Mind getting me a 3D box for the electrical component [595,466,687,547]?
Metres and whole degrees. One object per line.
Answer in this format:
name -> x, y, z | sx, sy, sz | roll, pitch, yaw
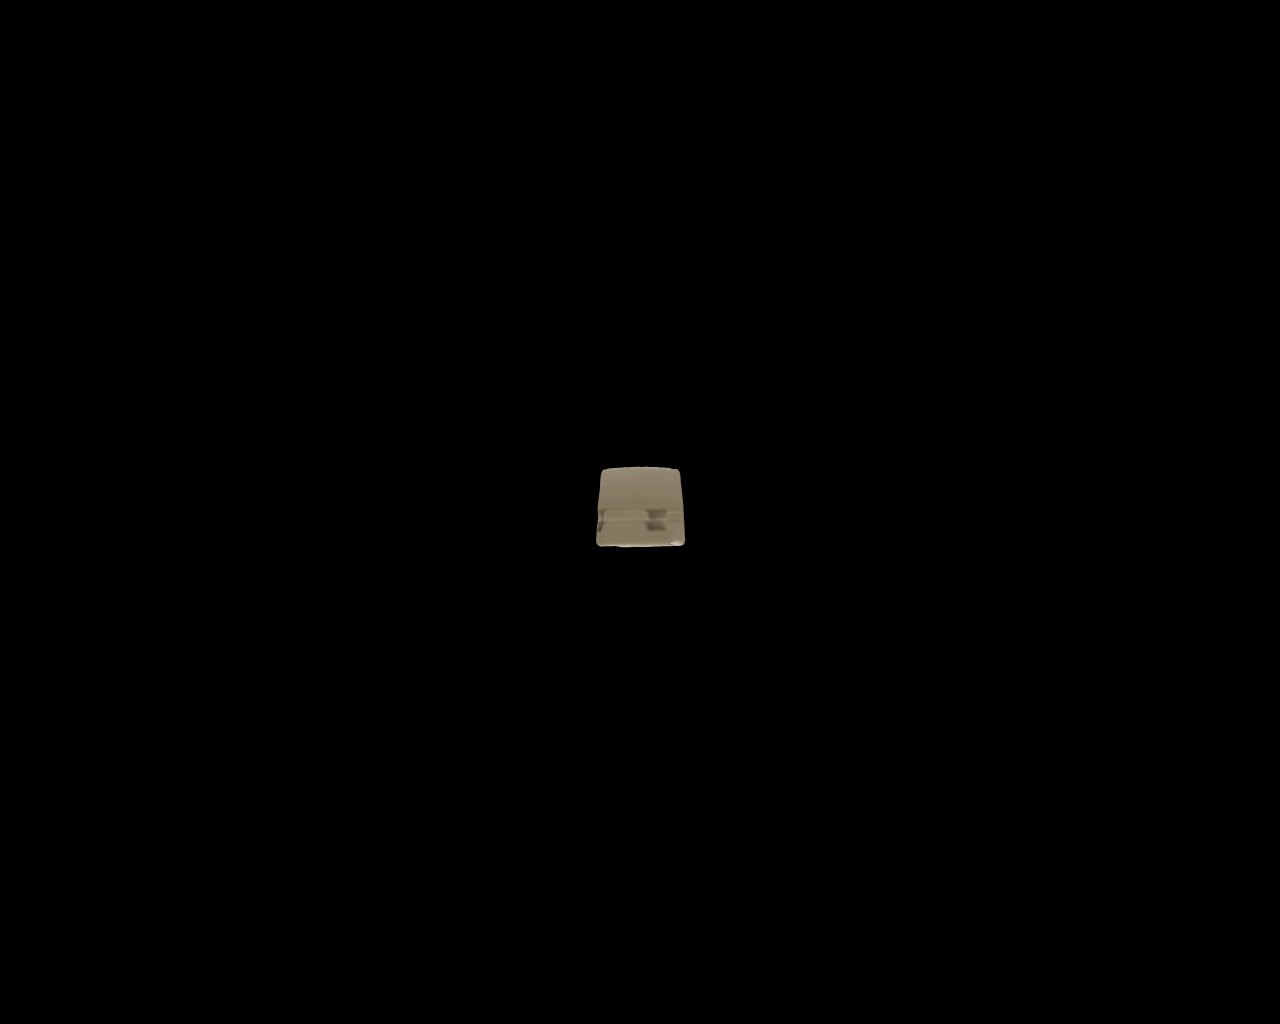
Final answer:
electrical component -> 0.001, -0.003, 0.650 | 0.055, 0.047, 0.055 | 0, -2, 0
